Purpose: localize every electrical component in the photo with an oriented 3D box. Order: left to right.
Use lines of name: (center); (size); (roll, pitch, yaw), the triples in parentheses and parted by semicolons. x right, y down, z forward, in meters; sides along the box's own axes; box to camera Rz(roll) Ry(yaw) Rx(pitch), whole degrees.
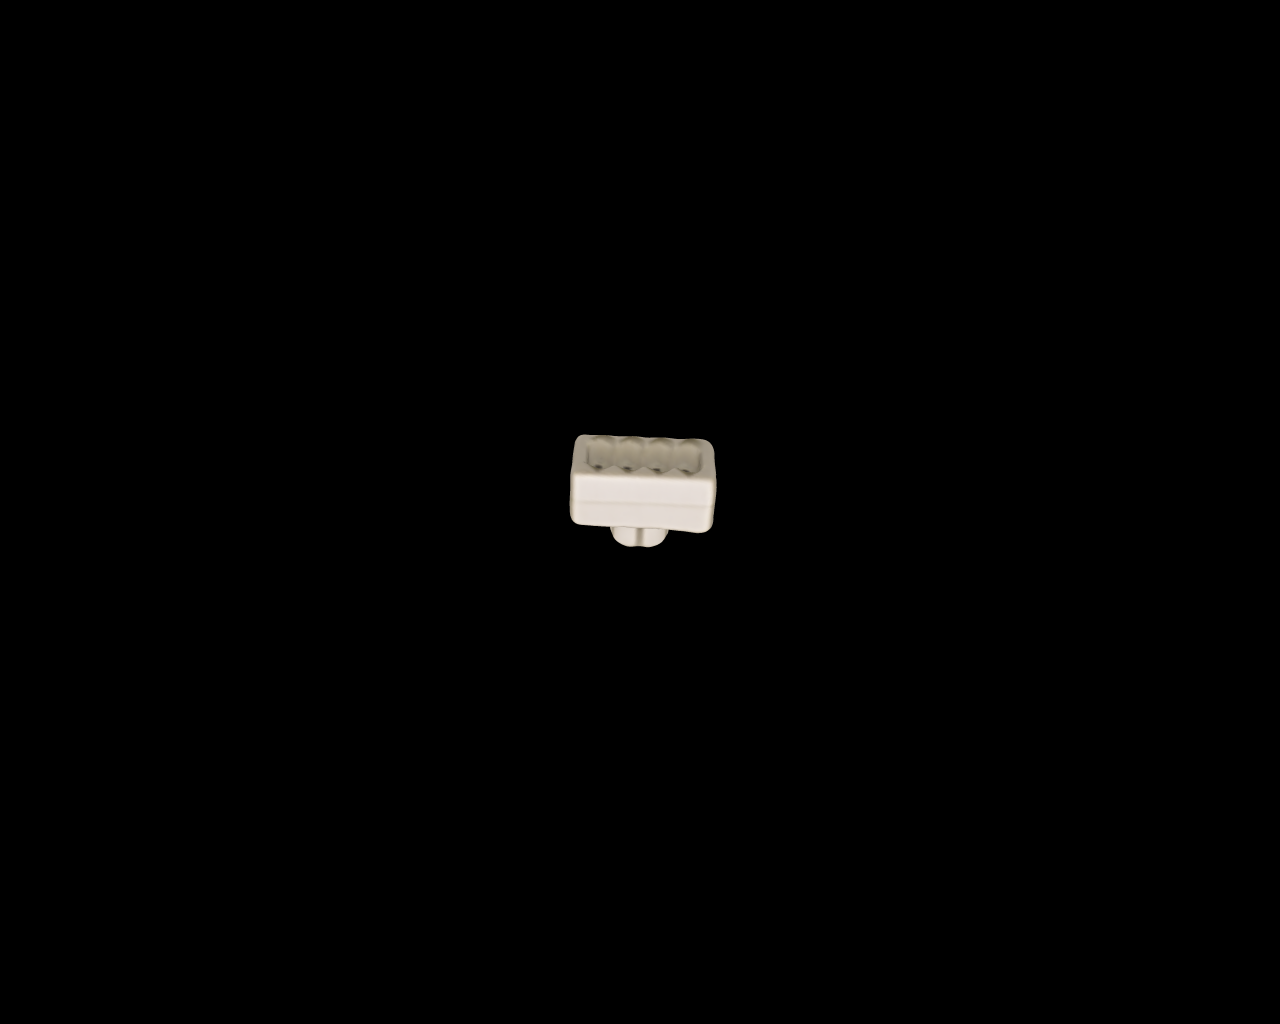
electrical component: (0.001, -0.003, 0.650); (0.083, 0.075, 0.047); (3, 35, -2)
